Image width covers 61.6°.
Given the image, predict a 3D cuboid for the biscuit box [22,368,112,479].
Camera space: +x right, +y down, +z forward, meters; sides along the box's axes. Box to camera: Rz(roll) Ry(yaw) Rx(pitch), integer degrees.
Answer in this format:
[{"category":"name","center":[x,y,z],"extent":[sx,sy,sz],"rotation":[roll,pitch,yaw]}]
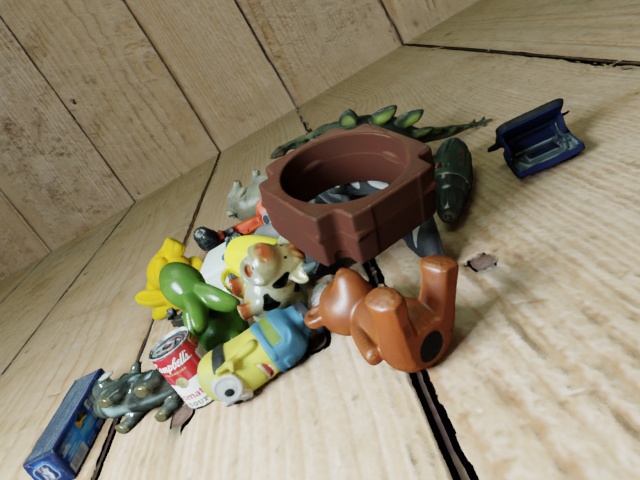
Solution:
[{"category":"biscuit box","center":[-0.396,0.299,0.870],"extent":[0.063,0.059,0.203],"rotation":[-26,21,11]}]

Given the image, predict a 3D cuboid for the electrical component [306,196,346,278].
[{"category":"electrical component","center":[-0.002,-0.003,0.914],"extent":[0.058,0.134,0.115],"rotation":[4,29,-36]}]

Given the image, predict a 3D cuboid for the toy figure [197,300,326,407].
[{"category":"toy figure","center":[-0.082,0.154,0.740],"extent":[0.180,0.082,0.089],"rotation":[-39,20,-11]}]

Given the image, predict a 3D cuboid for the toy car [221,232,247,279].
[{"category":"toy car","center":[-0.117,0.054,1.006],"extent":[0.162,0.109,0.103],"rotation":[10,67,38]}]

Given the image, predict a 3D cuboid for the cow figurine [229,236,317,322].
[{"category":"cow figurine","center":[-0.063,0.066,0.784],"extent":[0.127,0.194,0.086],"rotation":[-27,58,-5]}]

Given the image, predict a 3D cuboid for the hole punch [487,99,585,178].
[{"category":"hole punch","center":[0.351,-0.154,0.863],"extent":[0.142,0.092,0.115],"rotation":[-28,-9,17]}]

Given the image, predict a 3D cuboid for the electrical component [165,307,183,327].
[{"category":"electrical component","center":[-0.254,0.141,1.051],"extent":[0.102,0.045,0.078],"rotation":[-13,29,40]}]

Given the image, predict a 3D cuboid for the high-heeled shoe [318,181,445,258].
[{"category":"high-heeled shoe","center":[0.086,-0.031,0.811],"extent":[0.145,0.086,0.249],"rotation":[-20,50,2]}]

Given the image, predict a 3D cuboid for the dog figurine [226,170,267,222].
[{"category":"dog figurine","center":[-0.128,-0.104,1.342],"extent":[0.191,0.121,0.172],"rotation":[7,53,47]}]

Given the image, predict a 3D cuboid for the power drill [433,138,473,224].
[{"category":"power drill","center":[0.161,-0.122,0.925],"extent":[0.208,0.085,0.232],"rotation":[13,39,19]}]

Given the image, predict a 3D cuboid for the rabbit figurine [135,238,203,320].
[{"category":"rabbit figurine","center":[-0.316,0.094,1.159],"extent":[0.162,0.121,0.173],"rotation":[-40,41,-14]}]

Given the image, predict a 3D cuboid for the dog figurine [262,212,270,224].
[{"category":"dog figurine","center":[-0.019,-0.104,1.195],"extent":[0.192,0.108,0.219],"rotation":[15,31,30]}]

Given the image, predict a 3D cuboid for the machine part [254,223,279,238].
[{"category":"machine part","center":[-0.052,-0.006,1.064],"extent":[0.243,0.079,0.079],"rotation":[-12,28,44]}]

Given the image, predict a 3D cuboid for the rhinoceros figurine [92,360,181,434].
[{"category":"rhinoceros figurine","center":[-0.292,0.237,0.849],"extent":[0.190,0.073,0.112],"rotation":[-19,25,28]}]

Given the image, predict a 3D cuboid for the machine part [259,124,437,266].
[{"category":"machine part","center":[0.038,-0.066,0.721],"extent":[0.201,0.087,0.202],"rotation":[-33,39,-22]}]

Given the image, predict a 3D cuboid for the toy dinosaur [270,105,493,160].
[{"category":"toy dinosaur","center":[0.125,-0.215,1.132],"extent":[0.471,0.105,0.198],"rotation":[-12,1,-16]}]

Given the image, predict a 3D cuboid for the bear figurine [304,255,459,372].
[{"category":"bear figurine","center":[0.063,0.071,0.641],"extent":[0.120,0.131,0.196],"rotation":[-26,31,-26]}]

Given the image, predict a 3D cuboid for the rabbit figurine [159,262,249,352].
[{"category":"rabbit figurine","center":[-0.197,0.114,0.858],"extent":[0.121,0.170,0.159],"rotation":[-40,21,-22]}]
